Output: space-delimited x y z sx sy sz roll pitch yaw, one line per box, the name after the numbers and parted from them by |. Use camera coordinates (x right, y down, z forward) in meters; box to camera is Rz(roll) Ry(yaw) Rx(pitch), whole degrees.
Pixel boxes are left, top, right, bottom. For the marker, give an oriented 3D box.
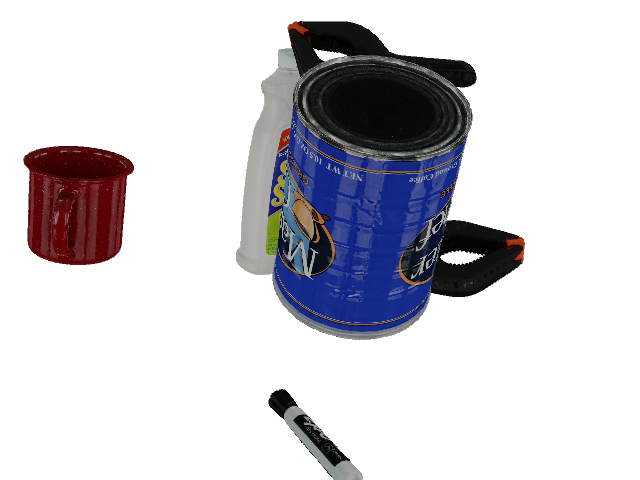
-0.007 0.153 0.832 0.020 0.020 0.121 0 26 -34 | marker

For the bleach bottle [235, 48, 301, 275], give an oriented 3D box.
-0.043 -0.091 1.218 0.102 0.251 0.068 -8 22 -26 | bleach bottle

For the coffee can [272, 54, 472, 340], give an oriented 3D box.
0.028 -0.025 0.644 0.102 0.140 0.103 5 41 -4 | coffee can

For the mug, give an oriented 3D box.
-0.211 -0.025 0.918 0.093 0.081 0.117 6 21 -6 | mug

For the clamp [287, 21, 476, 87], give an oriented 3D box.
0.048 -0.149 0.936 0.120 0.172 0.039 -36 -25 -21 | clamp

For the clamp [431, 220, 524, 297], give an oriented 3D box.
0.101 0.029 1.072 0.210 0.164 0.036 -2 -44 3 | clamp
